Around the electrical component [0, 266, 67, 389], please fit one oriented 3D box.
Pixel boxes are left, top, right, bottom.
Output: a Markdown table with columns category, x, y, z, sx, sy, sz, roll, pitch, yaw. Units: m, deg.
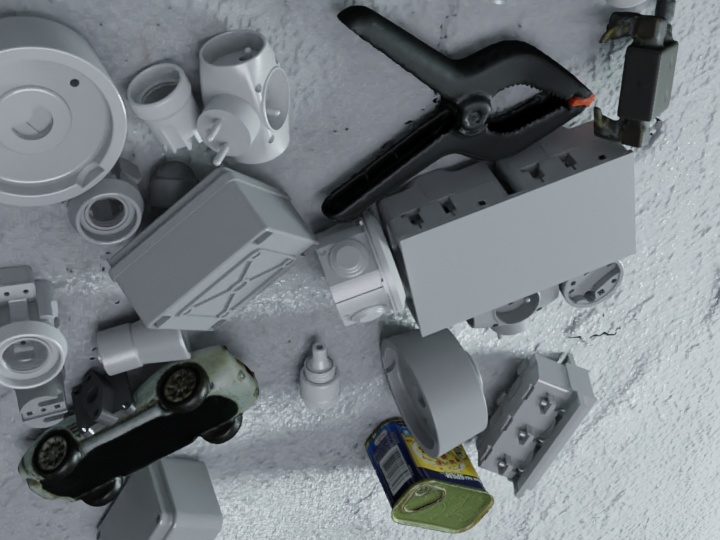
| category | x | y | z | sx | sy | sz | roll | pitch | yaw |
| --- | --- | --- | --- | --- | --- | --- | --- | --- | --- |
| electrical component | -0.238 | 0.046 | 0.756 | 0.058 | 0.057 | 0.078 | -8 | 131 | -18 |

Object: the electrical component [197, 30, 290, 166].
| category | x | y | z | sx | sy | sz | roll | pitch | yaw |
| --- | --- | --- | --- | --- | --- | --- | --- | --- | --- |
| electrical component | -0.079 | -0.100 | 0.689 | 0.044 | 0.079 | 0.077 | 6 | 136 | 18 |

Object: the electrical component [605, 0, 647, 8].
| category | x | y | z | sx | sy | sz | roll | pitch | yaw |
| --- | --- | --- | --- | --- | --- | --- | --- | --- | --- |
| electrical component | 0.175 | -0.211 | 0.724 | 0.045 | 0.045 | 0.055 | -38 | 133 | 10 |

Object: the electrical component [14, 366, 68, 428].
| category | x | y | z | sx | sy | sz | roll | pitch | yaw |
| --- | --- | --- | --- | --- | --- | --- | --- | --- | --- |
| electrical component | -0.238 | 0.089 | 0.801 | 0.040 | 0.046 | 0.040 | -13 | 134 | -14 |

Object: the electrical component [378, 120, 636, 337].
| category | x | y | z | sx | sy | sz | roll | pitch | yaw |
| --- | --- | --- | --- | --- | --- | --- | --- | --- | --- |
| electrical component | 0.116 | -0.036 | 0.839 | 0.186 | 0.060 | 0.105 | -21 | 134 | -6 |

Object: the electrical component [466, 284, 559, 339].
| category | x | y | z | sx | sy | sz | roll | pitch | yaw |
| --- | --- | --- | --- | --- | --- | --- | --- | --- | --- |
| electrical component | 0.125 | 0.029 | 0.910 | 0.077 | 0.044 | 0.079 | -19 | 134 | -7 |

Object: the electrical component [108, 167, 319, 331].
| category | x | y | z | sx | sy | sz | roll | pitch | yaw |
| --- | --- | --- | --- | --- | --- | --- | --- | --- | --- |
| electrical component | -0.098 | -0.011 | 0.738 | 0.109 | 0.056 | 0.109 | -39 | 166 | 11 |

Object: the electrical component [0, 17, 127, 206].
| category | x | y | z | sx | sy | sz | roll | pitch | yaw |
| --- | --- | --- | --- | --- | --- | --- | --- | --- | --- |
| electrical component | -0.199 | -0.099 | 0.645 | 0.108 | 0.060 | 0.108 | -12 | 132 | -14 |

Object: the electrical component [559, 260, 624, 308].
| category | x | y | z | sx | sy | sz | roll | pitch | yaw |
| --- | --- | --- | --- | --- | --- | --- | --- | --- | --- |
| electrical component | 0.187 | -0.004 | 0.907 | 0.055 | 0.047 | 0.055 | -12 | 132 | -14 |

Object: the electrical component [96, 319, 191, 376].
| category | x | y | z | sx | sy | sz | roll | pitch | yaw |
| --- | --- | --- | --- | --- | --- | --- | --- | --- | --- |
| electrical component | -0.165 | 0.055 | 0.808 | 0.065 | 0.044 | 0.044 | -17 | 133 | -4 |

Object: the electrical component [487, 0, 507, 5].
| category | x | y | z | sx | sy | sz | roll | pitch | yaw |
| --- | --- | --- | --- | --- | --- | --- | --- | --- | --- |
| electrical component | 0.090 | -0.205 | 0.691 | 0.045 | 0.045 | 0.055 | 12 | 123 | -32 |

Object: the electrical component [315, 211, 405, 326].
| category | x | y | z | sx | sy | sz | roll | pitch | yaw |
| --- | --- | --- | --- | --- | --- | --- | --- | --- | --- |
| electrical component | 0.000 | 0.000 | 0.807 | 0.051 | 0.080 | 0.080 | -20 | 134 | 0 |

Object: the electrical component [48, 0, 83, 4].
| category | x | y | z | sx | sy | sz | roll | pitch | yaw |
| --- | --- | --- | --- | --- | --- | --- | --- | --- | --- |
| electrical component | -0.154 | -0.191 | 0.589 | 0.078 | 0.058 | 0.057 | -29 | 137 | 2 |

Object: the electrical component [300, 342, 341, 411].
| category | x | y | z | sx | sy | sz | roll | pitch | yaw |
| --- | --- | --- | --- | --- | --- | --- | --- | --- | --- |
| electrical component | -0.033 | 0.087 | 0.897 | 0.035 | 0.035 | 0.061 | -11 | 130 | -15 |

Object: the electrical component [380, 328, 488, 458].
| category | x | y | z | sx | sy | sz | roll | pitch | yaw |
| --- | --- | --- | --- | --- | --- | --- | --- | --- | --- |
| electrical component | 0.068 | 0.096 | 0.903 | 0.060 | 0.108 | 0.108 | -22 | 134 | -14 |

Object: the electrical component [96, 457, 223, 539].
| category | x | y | z | sx | sy | sz | roll | pitch | yaw |
| --- | --- | --- | --- | --- | --- | --- | --- | --- | --- |
| electrical component | -0.174 | 0.222 | 0.922 | 0.057 | 0.078 | 0.113 | 14 | 122 | -36 |

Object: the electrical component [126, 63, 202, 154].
| category | x | y | z | sx | sy | sz | roll | pitch | yaw |
| --- | --- | --- | --- | --- | --- | --- | --- | --- | --- |
| electrical component | -0.122 | -0.103 | 0.691 | 0.040 | 0.040 | 0.046 | -26 | 139 | -1 |

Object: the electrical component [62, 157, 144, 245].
| category | x | y | z | sx | sy | sz | roll | pitch | yaw |
| --- | --- | --- | --- | --- | --- | --- | --- | --- | --- |
| electrical component | -0.169 | -0.049 | 0.705 | 0.066 | 0.055 | 0.048 | 30 | 112 | -39 |

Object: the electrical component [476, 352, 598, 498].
| category | x | y | z | sx | sy | sz | roll | pitch | yaw |
| --- | --- | --- | --- | --- | --- | --- | --- | --- | --- |
| electrical component | 0.161 | 0.141 | 1.008 | 0.063 | 0.078 | 0.121 | 22 | 120 | -11 |
